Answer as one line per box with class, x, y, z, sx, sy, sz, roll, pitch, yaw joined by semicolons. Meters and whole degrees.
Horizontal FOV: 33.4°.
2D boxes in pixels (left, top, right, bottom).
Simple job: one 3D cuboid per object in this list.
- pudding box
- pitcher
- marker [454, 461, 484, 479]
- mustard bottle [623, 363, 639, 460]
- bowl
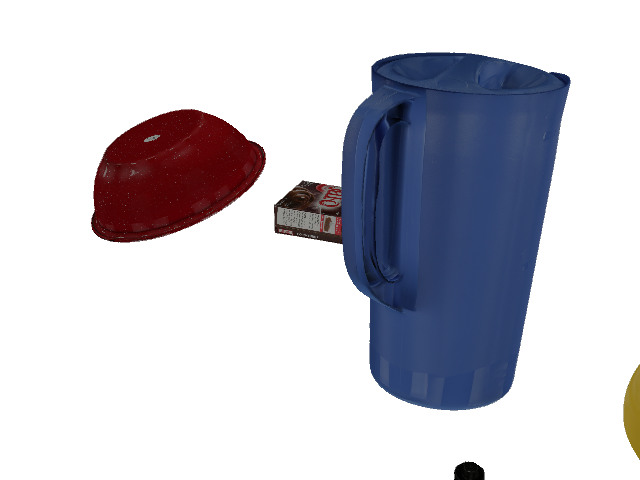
pudding box;0.003;-0.035;1.281;0.090;0.039;0.113;9;23;15
pitcher;0.087;-0.005;0.752;0.149;0.243;0.145;3;20;1
marker;0.091;0.187;0.686;0.020;0.121;0.020;1;36;-1
mustard bottle;0.212;0.103;0.558;0.096;0.058;0.191;-2;37;2
bowl;-0.131;-0.065;0.903;0.162;0.055;0.162;-17;28;10
